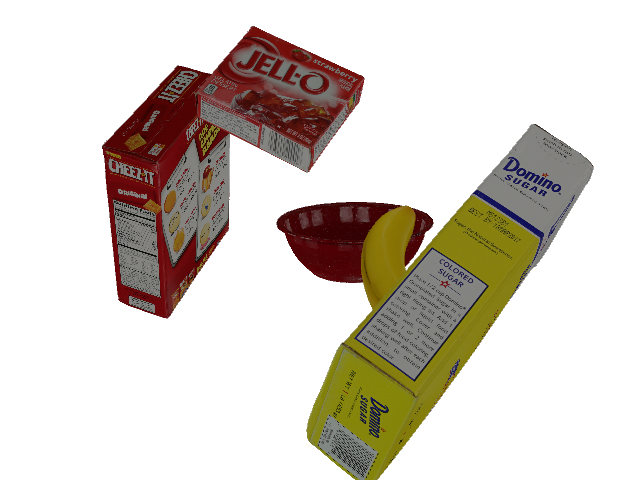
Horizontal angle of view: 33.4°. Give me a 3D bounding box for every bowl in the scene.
[{"bbox_3d":[0.036,0.004,1.101,0.162,0.055,0.162,-1,15,0],"label":"bowl"}]

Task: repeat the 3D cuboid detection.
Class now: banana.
[{"bbox_3d":[0.067,0.029,0.901,0.069,0.037,0.198,8,33,-17],"label":"banana"}]

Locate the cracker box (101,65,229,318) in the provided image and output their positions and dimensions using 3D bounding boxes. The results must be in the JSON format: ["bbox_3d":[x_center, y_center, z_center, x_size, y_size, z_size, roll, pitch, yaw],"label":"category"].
[{"bbox_3d":[-0.159,-0.051,1.133,0.072,0.214,0.164,16,43,14],"label":"cracker box"}]

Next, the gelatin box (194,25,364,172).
[{"bbox_3d":[-0.027,-0.096,0.708,0.089,0.073,0.030,28,-32,12],"label":"gelatin box"}]

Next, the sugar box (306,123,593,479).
[{"bbox_3d":[0.065,0.029,0.516,0.048,0.093,0.176,37,55,14],"label":"sugar box"}]
